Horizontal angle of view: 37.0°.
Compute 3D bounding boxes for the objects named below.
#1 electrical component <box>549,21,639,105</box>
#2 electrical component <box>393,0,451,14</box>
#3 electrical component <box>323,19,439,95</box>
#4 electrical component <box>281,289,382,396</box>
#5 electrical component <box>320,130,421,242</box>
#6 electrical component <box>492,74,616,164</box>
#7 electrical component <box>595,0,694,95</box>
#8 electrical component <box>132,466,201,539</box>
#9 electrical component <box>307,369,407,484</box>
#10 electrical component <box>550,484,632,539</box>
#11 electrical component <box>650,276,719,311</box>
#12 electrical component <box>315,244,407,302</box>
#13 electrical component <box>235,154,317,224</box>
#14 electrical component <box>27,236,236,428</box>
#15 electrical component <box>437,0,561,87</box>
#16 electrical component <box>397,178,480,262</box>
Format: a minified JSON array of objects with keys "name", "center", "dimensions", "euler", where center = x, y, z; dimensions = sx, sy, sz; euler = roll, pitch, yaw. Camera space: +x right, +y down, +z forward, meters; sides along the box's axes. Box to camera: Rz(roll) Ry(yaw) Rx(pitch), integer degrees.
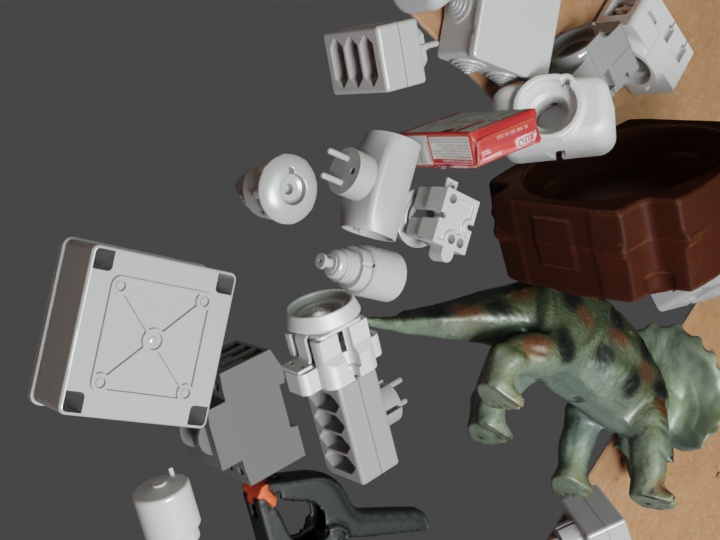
[{"name":"electrical component","center":[0.196,-0.178,0.952],"dimensions":[0.089,0.050,0.055],"euler":[-46,121,-25]},{"name":"electrical component","center":[0.042,-0.246,0.816],"dimensions":[0.059,0.054,0.095],"euler":[-42,119,-28]},{"name":"electrical component","center":[0.025,-0.163,0.806],"dimensions":[0.077,0.066,0.047],"euler":[-21,108,-35]},{"name":"electrical component","center":[-0.024,0.050,0.799],"dimensions":[0.078,0.058,0.057],"euler":[-27,114,-33]},{"name":"electrical component","center":[0.003,-0.069,0.813],"dimensions":[0.079,0.044,0.077],"euler":[19,83,-39]},{"name":"electrical component","center":[0.159,-0.125,0.887],"dimensions":[0.059,0.095,0.053],"euler":[33,55,-67]},{"name":"electrical component","center":[0.261,-0.208,0.999],"dimensions":[0.089,0.050,0.055],"euler":[45,68,-34]},{"name":"electrical component","center":[-0.129,0.177,0.741],"dimensions":[0.040,0.040,0.078],"euler":[-25,111,-34]},{"name":"electrical component","center":[0.007,0.109,0.837],"dimensions":[0.076,0.047,0.083],"euler":[-26,111,-34]},{"name":"electrical component","center":[0.207,0.250,1.009],"dimensions":[0.077,0.065,0.047],"euler":[-23,113,-4]},{"name":"electrical component","center":[0.337,-0.019,1.061],"dimensions":[0.150,0.062,0.089],"euler":[-10,70,-38]},{"name":"electrical component","center":[0.000,0.000,0.823],"dimensions":[0.078,0.040,0.040],"euler":[13,87,-39]},{"name":"electrical component","center":[-0.064,-0.057,0.750],"dimensions":[0.048,0.062,0.048],"euler":[-5,99,-38]},{"name":"electrical component","center":[-0.147,0.042,0.700],"dimensions":[0.109,0.056,0.108],"euler":[13,87,-39]},{"name":"electrical component","center":[0.114,-0.205,0.883],"dimensions":[0.100,0.048,0.099],"euler":[11,89,-39]},{"name":"electrical component","center":[0.058,-0.040,0.854],"dimensions":[0.048,0.055,0.066],"euler":[21,82,-38]}]
